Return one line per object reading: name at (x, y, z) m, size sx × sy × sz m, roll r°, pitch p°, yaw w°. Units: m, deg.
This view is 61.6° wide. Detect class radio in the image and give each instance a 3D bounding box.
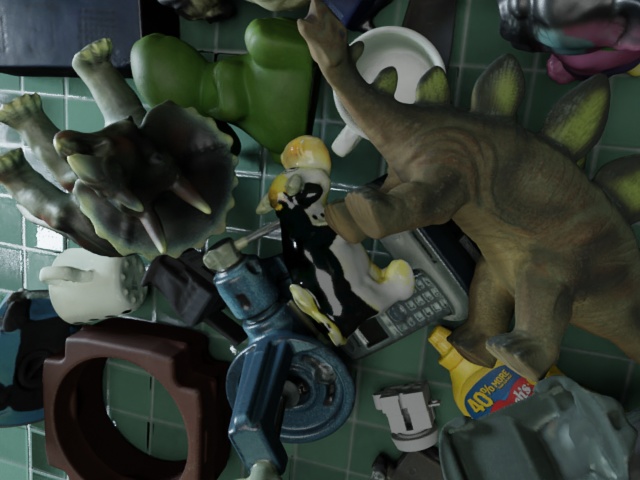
radio at (-0.265, -0.240, 0.560) m, size 0.230 × 0.073 × 0.131 m, roll 5°, pitch 101°, yaw 14°

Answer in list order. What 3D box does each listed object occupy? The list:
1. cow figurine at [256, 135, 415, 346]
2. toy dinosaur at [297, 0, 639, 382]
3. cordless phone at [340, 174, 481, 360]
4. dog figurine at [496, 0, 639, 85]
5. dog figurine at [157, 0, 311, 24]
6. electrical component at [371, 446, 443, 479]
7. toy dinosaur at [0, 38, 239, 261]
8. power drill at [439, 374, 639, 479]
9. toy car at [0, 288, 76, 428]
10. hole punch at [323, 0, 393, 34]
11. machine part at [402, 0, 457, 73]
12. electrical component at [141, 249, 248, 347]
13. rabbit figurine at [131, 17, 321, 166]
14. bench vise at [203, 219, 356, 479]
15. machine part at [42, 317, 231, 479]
cow figurine at (-0.002, -0.002, 0.440) m, size 0.167 × 0.098 × 0.068 m, roll 59°, pitch 144°, yaw 4°
toy dinosaur at (0.167, 0.002, 0.388) m, size 0.471 × 0.105 × 0.198 m, roll 42°, pitch 81°, yaw -19°
cordless phone at (0.058, 0.030, 0.515) m, size 0.184 × 0.089 × 0.146 m, roll -39°, pitch 88°, yaw 36°
dog figurine at (0.216, -0.165, 0.353) m, size 0.192 × 0.219 × 0.108 m, roll -5°, pitch 102°, yaw 18°
dog figurine at (-0.062, -0.231, 0.465) m, size 0.172 × 0.190 × 0.121 m, roll 44°, pitch 77°, yaw -5°
electrical component at (0.102, 0.254, 0.552) m, size 0.102 × 0.045 × 0.078 m, roll 36°, pitch 109°, yaw 7°
toy dinosaur at (-0.205, -0.042, 0.518) m, size 0.192 × 0.131 × 0.405 m, roll 51°, pitch 149°, yaw -8°
power drill at (0.164, 0.177, 0.388) m, size 0.232 × 0.086 × 0.207 m, roll -32°, pitch 134°, yaw 20°
toy car at (-0.359, 0.131, 0.641) m, size 0.103 × 0.109 × 0.161 m, roll 7°, pitch 93°, yaw 32°
hole punch at (0.026, -0.258, 0.463) m, size 0.116 × 0.092 × 0.142 m, roll -40°, pitch 91°, yaw 23°
machine part at (0.088, -0.160, 0.487) m, size 0.084 × 0.039 × 0.138 m, roll 20°, pitch 106°, yaw 18°
electrical component at (-0.120, 0.057, 0.568) m, size 0.119 × 0.075 × 0.047 m, roll 37°, pitch 109°, yaw 12°
rabbit figurine at (-0.088, -0.137, 0.505) m, size 0.170 × 0.121 × 0.158 m, roll 10°, pitch 124°, yaw 2°
bench vise at (-0.042, 0.111, 0.478) m, size 0.129 × 0.241 × 0.223 m, roll -15°, pitch 111°, yaw 11°
machine part at (-0.205, 0.198, 0.614) m, size 0.202 × 0.087 × 0.200 m, roll 6°, pitch 102°, yaw 14°
